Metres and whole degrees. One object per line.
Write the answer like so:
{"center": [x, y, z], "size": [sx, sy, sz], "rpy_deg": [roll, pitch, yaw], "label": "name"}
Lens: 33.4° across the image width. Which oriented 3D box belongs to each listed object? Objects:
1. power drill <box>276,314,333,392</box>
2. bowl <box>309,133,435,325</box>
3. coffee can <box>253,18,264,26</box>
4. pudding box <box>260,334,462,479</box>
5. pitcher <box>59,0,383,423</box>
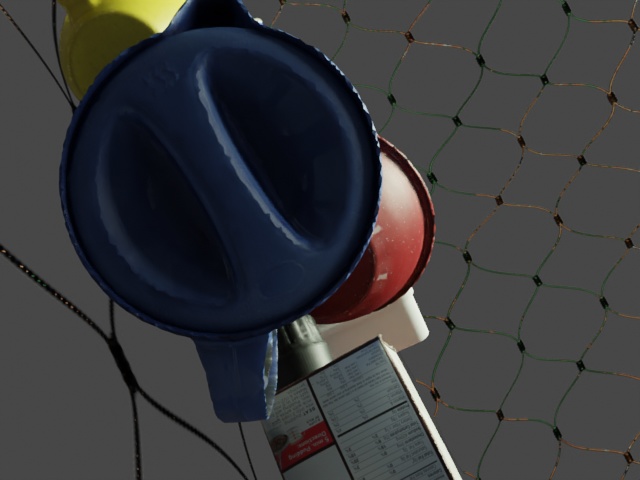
{"center": [0.021, 0.141, 0.734], "size": [0.187, 0.057, 0.184], "rpy_deg": [44, 23, -70], "label": "power drill"}
{"center": [-0.005, 0.001, 0.718], "size": [0.162, 0.162, 0.055], "rpy_deg": [61, 23, -23], "label": "bowl"}
{"center": [-0.067, -0.117, 0.983], "size": [0.140, 0.103, 0.103], "rpy_deg": [63, 4, 1], "label": "coffee can"}
{"center": [0.024, 0.124, 0.610], "size": [0.113, 0.090, 0.039], "rpy_deg": [64, 5, 26], "label": "pudding box"}
{"center": [-0.038, -0.011, 0.549], "size": [0.145, 0.149, 0.243], "rpy_deg": [39, 0, 2], "label": "pitcher"}
